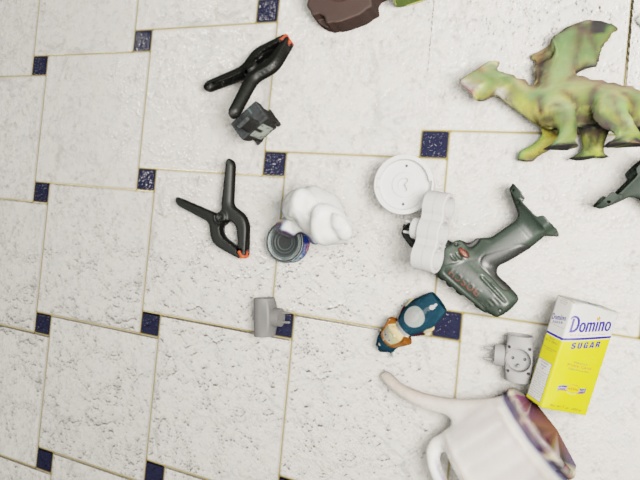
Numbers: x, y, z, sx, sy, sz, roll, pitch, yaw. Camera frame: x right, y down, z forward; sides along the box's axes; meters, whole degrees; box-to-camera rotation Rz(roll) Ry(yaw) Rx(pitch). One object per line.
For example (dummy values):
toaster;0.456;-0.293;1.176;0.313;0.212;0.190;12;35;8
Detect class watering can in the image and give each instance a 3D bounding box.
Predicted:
watering can;0.266;0.328;0.866;0.222;0.103;0.353;-40;65;14

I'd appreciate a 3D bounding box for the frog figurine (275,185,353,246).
frog figurine;0.003;-0.048;0.951;0.136;0.158;0.124;36;69;-14

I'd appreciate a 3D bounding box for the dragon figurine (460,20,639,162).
dragon figurine;0.439;-0.250;0.832;0.410;0.121;0.245;-1;79;20
